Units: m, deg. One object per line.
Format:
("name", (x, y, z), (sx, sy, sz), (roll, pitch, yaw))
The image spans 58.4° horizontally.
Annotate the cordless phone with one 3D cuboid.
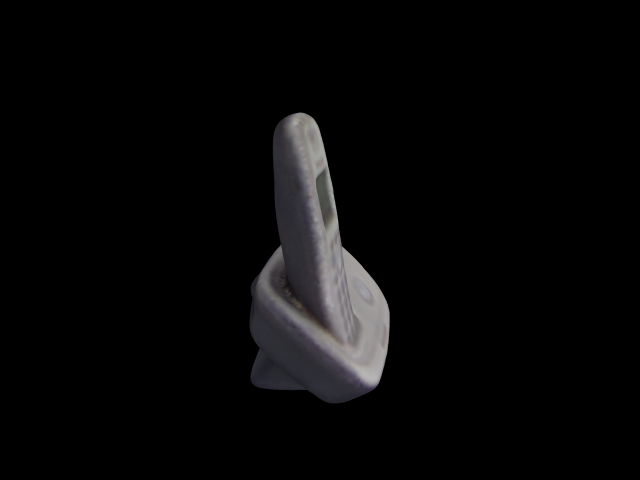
("cordless phone", (0.004, 0.001, 0.400), (0.094, 0.185, 0.147), (2, 19, 7))
